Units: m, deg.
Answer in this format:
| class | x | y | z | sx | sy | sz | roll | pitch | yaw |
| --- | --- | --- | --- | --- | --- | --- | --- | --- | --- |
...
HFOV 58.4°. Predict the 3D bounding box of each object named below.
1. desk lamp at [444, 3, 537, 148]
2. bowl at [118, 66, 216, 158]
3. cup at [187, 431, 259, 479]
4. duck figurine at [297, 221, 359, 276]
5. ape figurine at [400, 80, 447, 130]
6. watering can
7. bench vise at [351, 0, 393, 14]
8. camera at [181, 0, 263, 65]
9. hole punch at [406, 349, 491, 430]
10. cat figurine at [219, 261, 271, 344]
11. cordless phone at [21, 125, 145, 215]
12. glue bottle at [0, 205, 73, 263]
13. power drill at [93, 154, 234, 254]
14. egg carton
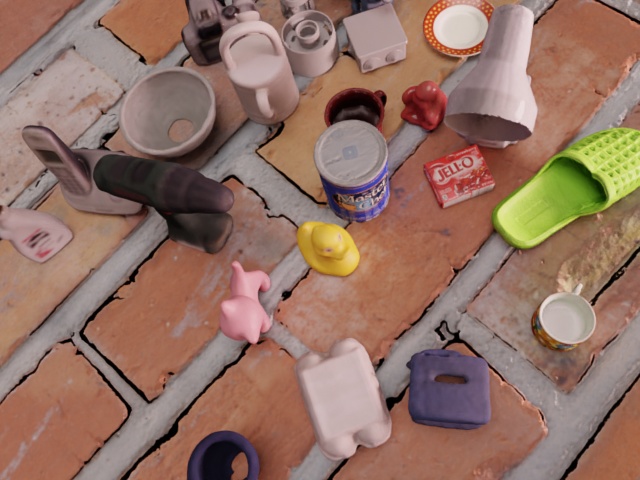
| class | x | y | z | sx | sy | sz | roll | pitch | yaw |
| --- | --- | --- | --- | --- | --- | --- | --- | --- | --- |
| desk lamp | 0.252 | -0.215 | 0.826 | 0.117 | 0.214 | 0.203 | 13 | 73 | 13 |
| bowl | -0.246 | -0.204 | 0.967 | 0.167 | 0.075 | 0.167 | -3 | 70 | 7 |
| cup | -0.127 | 0.309 | 0.755 | 0.118 | 0.095 | 0.091 | -36 | 69 | -6 |
| duck figurine | 0.008 | 0.003 | 0.851 | 0.104 | 0.086 | 0.077 | 36 | 79 | 18 |
| ape figurine | 0.167 | -0.220 | 0.905 | 0.076 | 0.092 | 0.077 | -17 | 69 | 2 |
| watering can | -0.103 | -0.282 | 0.911 | 0.101 | 0.194 | 0.172 | -33 | 69 | -4 |
| bench vise | 0.059 | -0.492 | 0.949 | 0.207 | 0.220 | 0.121 | 34 | 78 | 18 |
| camera | -0.183 | -0.407 | 1.017 | 0.143 | 0.101 | 0.136 | -19 | 69 | 1 |
| hole punch | 0.167 | 0.195 | 0.756 | 0.108 | 0.091 | 0.101 | 2 | 71 | 9 |
| cat figurine | -0.112 | 0.092 | 0.818 | 0.067 | 0.118 | 0.128 | -8 | 69 | 5 |
| cordless phone | -0.361 | -0.114 | 0.892 | 0.147 | 0.185 | 0.094 | 3 | 71 | 9 |
| glue bottle | -0.457 | -0.021 | 0.878 | 0.037 | 0.173 | 0.078 | 41 | 81 | 19 |
| power drill | -0.203 | -0.053 | 0.835 | 0.229 | 0.208 | 0.076 | 17 | 74 | 14 |
| egg carton | 0.032 | 0.214 | 0.780 | 0.107 | 0.069 | 0.150 | -22 | 69 | 0 |
